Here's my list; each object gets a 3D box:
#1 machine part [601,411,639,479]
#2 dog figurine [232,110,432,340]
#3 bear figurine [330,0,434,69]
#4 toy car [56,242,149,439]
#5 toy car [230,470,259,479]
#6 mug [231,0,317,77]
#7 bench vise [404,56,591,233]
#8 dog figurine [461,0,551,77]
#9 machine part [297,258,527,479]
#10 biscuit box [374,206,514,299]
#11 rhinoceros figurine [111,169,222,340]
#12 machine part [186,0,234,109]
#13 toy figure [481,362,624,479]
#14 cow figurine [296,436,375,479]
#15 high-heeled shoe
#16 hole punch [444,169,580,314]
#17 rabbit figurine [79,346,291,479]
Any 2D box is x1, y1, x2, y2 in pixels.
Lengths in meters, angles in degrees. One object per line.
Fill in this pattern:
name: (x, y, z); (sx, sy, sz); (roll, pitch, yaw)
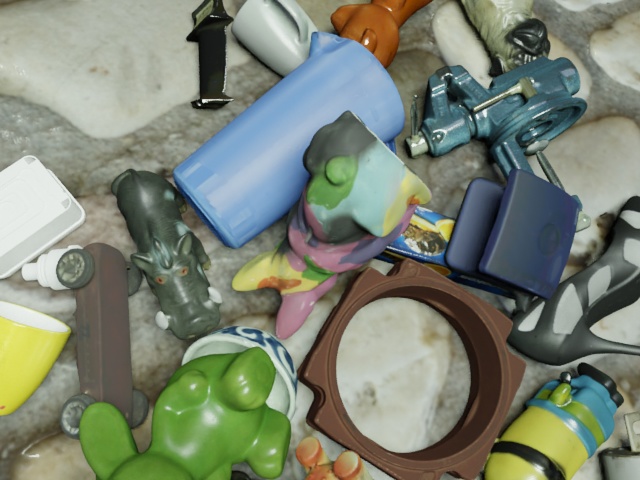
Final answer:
machine part: (0.347, 0.304, 0.551); (0.079, 0.079, 0.243); (-3, 76, -8)
dog figurine: (-0.001, -0.002, 0.516); (0.108, 0.191, 0.219); (44, 102, 10)
bear figurine: (0.065, -0.290, 0.663); (0.132, 0.120, 0.196); (38, 79, 8)
toy car: (-0.216, 0.102, 0.530); (0.053, 0.089, 0.202); (-10, 77, 13)
toy car: (-0.138, 0.257, 0.503); (0.202, 0.073, 0.056); (-4, 75, -9)
mug: (-0.038, -0.248, 0.645); (0.107, 0.109, 0.081); (44, 68, -8)
bench vise: (0.226, -0.108, 0.632); (0.224, 0.128, 0.240); (-21, 74, -10)
dog figurine: (0.258, -0.320, 0.717); (0.172, 0.121, 0.190); (-37, 104, -26)
machine part: (0.093, 0.136, 0.562); (0.201, 0.087, 0.201); (32, 73, 1)
biscuit box: (0.154, 0.013, 0.615); (0.203, 0.063, 0.059); (16, 75, -2)
rhinoceros figurine: (-0.153, 0.011, 0.552); (0.073, 0.112, 0.190); (-21, 70, -15)
machine part: (-0.132, -0.224, 0.645); (0.039, 0.084, 0.138); (2, 82, -40)
toy figure: (0.242, 0.205, 0.559); (0.180, 0.089, 0.082); (-36, 75, -13)
cow figurine: (-0.003, 0.294, 0.474); (0.127, 0.086, 0.195); (54, 48, -33)
high-heeled shoe: (0.309, 0.040, 0.639); (0.145, 0.086, 0.249); (8, 54, 24)
hole punch: (0.204, -0.004, 0.541); (0.116, 0.092, 0.142); (18, 84, -6)
rabbit figurine: (-0.122, 0.172, 0.444); (0.159, 0.170, 0.121); (5, 117, 18)
